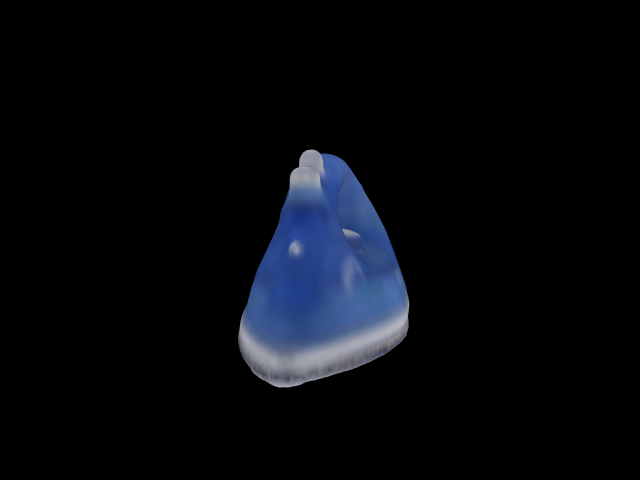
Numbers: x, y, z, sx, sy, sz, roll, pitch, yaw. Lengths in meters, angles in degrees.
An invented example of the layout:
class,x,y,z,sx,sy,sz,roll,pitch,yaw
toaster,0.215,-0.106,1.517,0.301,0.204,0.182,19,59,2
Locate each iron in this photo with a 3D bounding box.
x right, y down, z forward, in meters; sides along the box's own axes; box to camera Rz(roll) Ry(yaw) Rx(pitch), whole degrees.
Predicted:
class,x,y,z,sx,sy,sz,roll,pitch,yaw
iron,0.004,0.001,0.400,0.118,0.141,0.259,0,0,8
